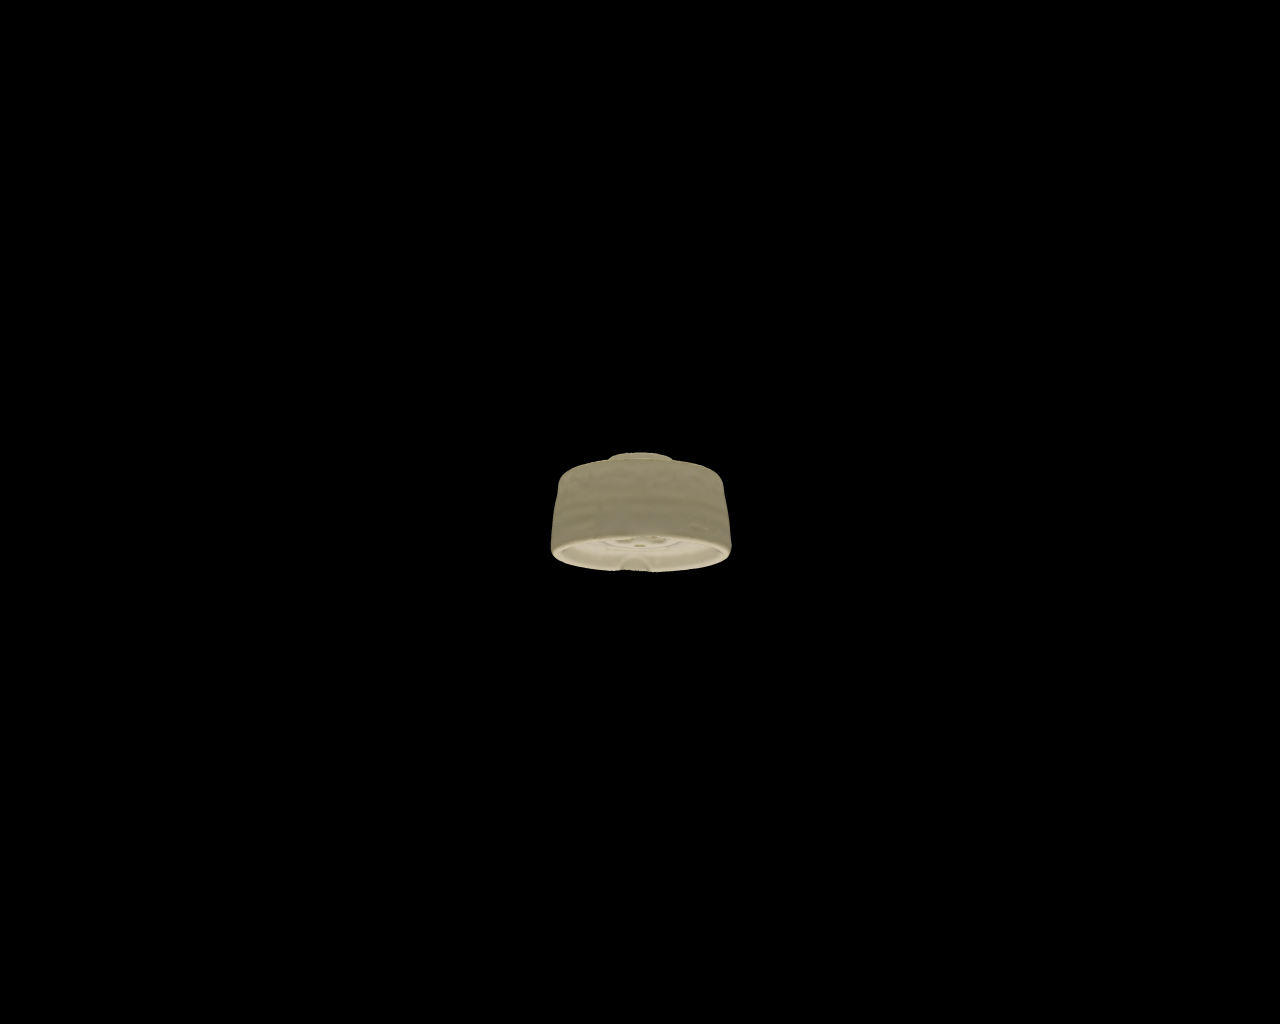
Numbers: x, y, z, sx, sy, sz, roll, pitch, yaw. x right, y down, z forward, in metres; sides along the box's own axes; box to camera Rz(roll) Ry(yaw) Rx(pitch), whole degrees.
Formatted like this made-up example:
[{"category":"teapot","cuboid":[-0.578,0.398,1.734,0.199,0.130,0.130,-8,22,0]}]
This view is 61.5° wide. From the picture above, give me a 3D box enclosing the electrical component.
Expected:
[{"category":"electrical component","cuboid":[0.001,-0.003,0.650,0.108,0.060,0.108,0,-14,0]}]
